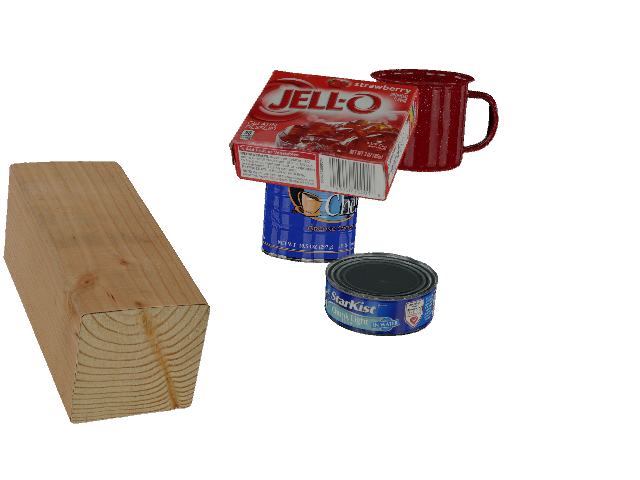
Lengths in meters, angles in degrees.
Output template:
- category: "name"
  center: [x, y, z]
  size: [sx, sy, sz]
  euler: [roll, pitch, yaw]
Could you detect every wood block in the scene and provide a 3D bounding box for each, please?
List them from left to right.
- category: "wood block"
  center: [-0.164, 0.029, 0.784]
  size: [0.090, 0.091, 0.206]
  euler: [-3, 33, -29]

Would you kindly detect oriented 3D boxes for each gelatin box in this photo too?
- category: "gelatin box"
  center: [0.003, -0.061, 0.596]
  size: [0.089, 0.030, 0.073]
  euler: [10, 44, 15]

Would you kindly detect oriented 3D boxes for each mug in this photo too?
- category: "mug"
  center: [0.102, -0.109, 0.968]
  size: [0.117, 0.081, 0.093]
  euler: [2, 16, 2]

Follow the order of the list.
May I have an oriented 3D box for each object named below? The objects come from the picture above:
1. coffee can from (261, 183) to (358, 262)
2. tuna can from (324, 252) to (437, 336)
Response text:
- category: "coffee can"
  center: [-0.009, -0.055, 1.145]
  size: [0.103, 0.140, 0.103]
  euler: [4, 11, -1]
- category: "tuna can"
  center: [0.046, 0.040, 0.816]
  size: [0.086, 0.034, 0.086]
  euler: [2, 22, -1]
